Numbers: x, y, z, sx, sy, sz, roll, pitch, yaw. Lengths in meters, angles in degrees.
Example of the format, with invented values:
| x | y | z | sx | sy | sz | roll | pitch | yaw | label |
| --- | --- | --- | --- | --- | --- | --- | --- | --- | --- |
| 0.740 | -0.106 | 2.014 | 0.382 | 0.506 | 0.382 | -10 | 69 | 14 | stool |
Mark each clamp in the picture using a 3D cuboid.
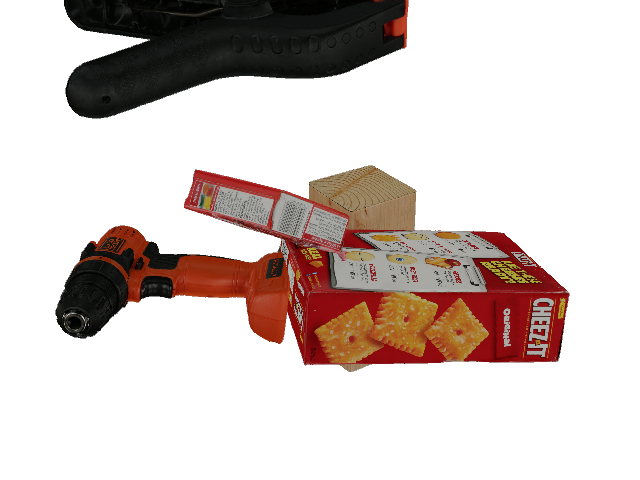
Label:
| x | y | z | sx | sy | sz | roll | pitch | yaw | label |
| --- | --- | --- | --- | --- | --- | --- | --- | --- | --- |
| -0.041 | -0.093 | 0.498 | 0.171 | 0.039 | 0.120 | -4 | 40 | -1 | clamp |

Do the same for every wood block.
| x | y | z | sx | sy | sz | roll | pitch | yaw | label |
| --- | --- | --- | --- | --- | --- | --- | --- | --- | --- |
| 0.045 | 0.032 | 1.217 | 0.090 | 0.206 | 0.090 | -17 | 32 | -28 | wood block |

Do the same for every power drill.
| x | y | z | sx | sy | sz | roll | pitch | yaw | label |
| --- | --- | --- | --- | --- | --- | --- | --- | --- | --- |
| -0.120 | 0.042 | 0.913 | 0.187 | 0.057 | 0.184 | 9 | 21 | 0 | power drill |

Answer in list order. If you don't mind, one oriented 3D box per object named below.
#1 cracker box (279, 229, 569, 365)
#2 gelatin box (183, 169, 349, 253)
| x | y | z | sx | sy | sz | roll | pitch | yaw | label |
| --- | --- | --- | --- | --- | --- | --- | --- | --- | --- |
| 0.079 | 0.046 | 0.914 | 0.213 | 0.072 | 0.164 | 1 | 18 | -10 | cracker box |
| -0.034 | -0.018 | 0.706 | 0.073 | 0.030 | 0.089 | 16 | -1 | 33 | gelatin box |
